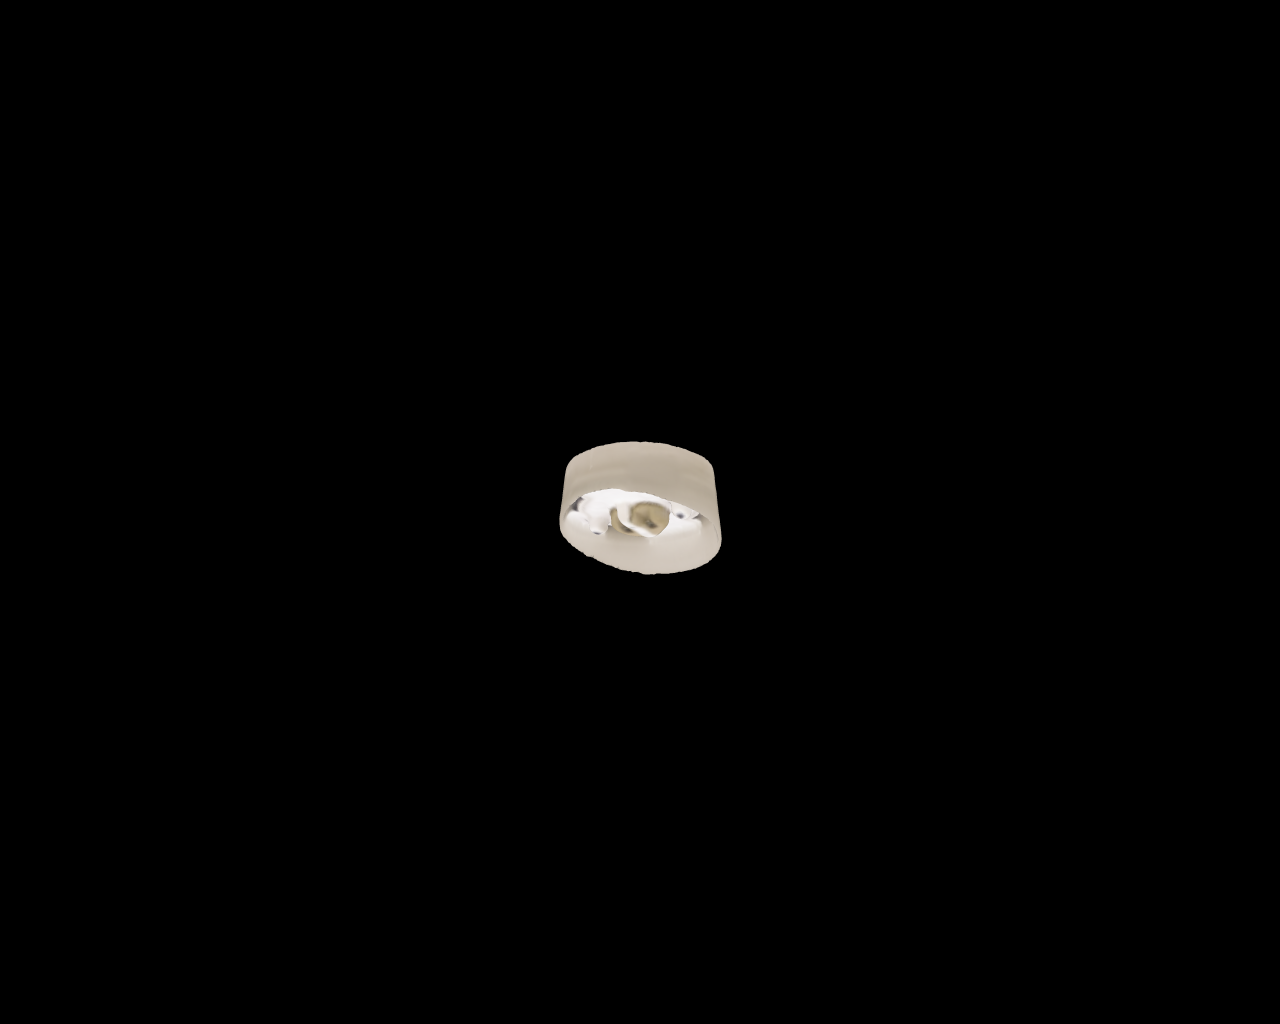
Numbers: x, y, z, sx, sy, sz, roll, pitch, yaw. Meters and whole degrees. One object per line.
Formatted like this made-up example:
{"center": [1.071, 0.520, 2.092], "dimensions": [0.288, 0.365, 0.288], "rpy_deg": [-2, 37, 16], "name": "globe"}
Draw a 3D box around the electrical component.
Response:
{"center": [0.001, -0.003, 0.650], "dimensions": [0.099, 0.064, 0.099], "rpy_deg": [0, -19, 0], "name": "electrical component"}
